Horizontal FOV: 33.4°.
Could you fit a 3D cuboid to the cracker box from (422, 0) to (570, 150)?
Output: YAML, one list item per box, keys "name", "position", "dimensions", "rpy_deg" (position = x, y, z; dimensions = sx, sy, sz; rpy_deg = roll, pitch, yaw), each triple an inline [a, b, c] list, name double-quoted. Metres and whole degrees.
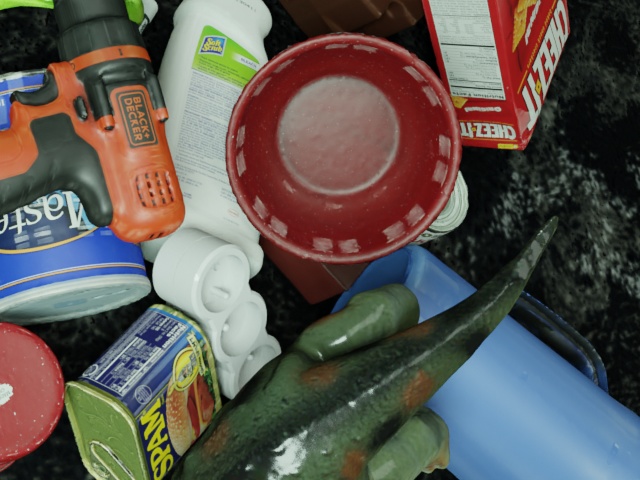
- name: "cracker box"
  position: [0.155, -0.208, 0.908]
  dimensions: [0.164, 0.072, 0.213]
  rpy_deg: [-63, 149, -31]

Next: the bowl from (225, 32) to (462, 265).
- name: "bowl"
  position: [0.015, -0.067, 0.745]
  dimensions: [0.162, 0.055, 0.162]
  rpy_deg: [-1, 109, -3]

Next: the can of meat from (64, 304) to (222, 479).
- name: "can of meat"
  position: [-0.111, 0.104, 0.684]
  dimensions: [0.057, 0.102, 0.083]
  rpy_deg: [21, 47, 25]

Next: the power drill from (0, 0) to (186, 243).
- name: "power drill"
  position: [-0.178, -0.076, 0.598]
  dimensions: [0.187, 0.057, 0.184]
  rpy_deg: [-14, 81, -29]

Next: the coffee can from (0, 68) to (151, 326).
- name: "coffee can"
  position: [-0.172, -0.025, 0.681]
  dimensions: [0.102, 0.103, 0.140]
  rpy_deg: [-6, 78, -35]

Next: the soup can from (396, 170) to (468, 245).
- name: "soup can"
  position: [0.059, -0.024, 0.833]
  dimensions: [0.068, 0.102, 0.068]
  rpy_deg: [11, 69, -31]

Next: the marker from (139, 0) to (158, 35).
- name: "marker"
  position: [-0.152, -0.132, 0.782]
  dimensions: [0.020, 0.020, 0.121]
  rpy_deg: [35, 59, -20]

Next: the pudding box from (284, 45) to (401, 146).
- name: "pudding box"
  position: [0.014, -0.105, 0.824]
  dimensions: [0.090, 0.039, 0.113]
  rpy_deg: [10, 35, -6]

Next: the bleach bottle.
- name: "bleach bottle"
  position: [-0.075, -0.098, 0.796]
  dimensions: [0.102, 0.068, 0.250]
  rpy_deg: [24, 60, -27]

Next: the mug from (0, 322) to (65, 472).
- name: "mug"
  position: [-0.212, 0.089, 0.629]
  dimensions: [0.117, 0.082, 0.093]
  rpy_deg: [32, 60, -21]

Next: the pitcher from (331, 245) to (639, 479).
- name: "pitcher"
  position: [0.126, 0.108, 0.814]
  dimensions: [0.242, 0.149, 0.145]
  rpy_deg: [41, 99, -16]

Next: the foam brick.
- name: "foam brick"
  position: [-0.005, 0.001, 0.814]
  dimensions: [0.078, 0.051, 0.053]
  rpy_deg: [47, 55, -11]
